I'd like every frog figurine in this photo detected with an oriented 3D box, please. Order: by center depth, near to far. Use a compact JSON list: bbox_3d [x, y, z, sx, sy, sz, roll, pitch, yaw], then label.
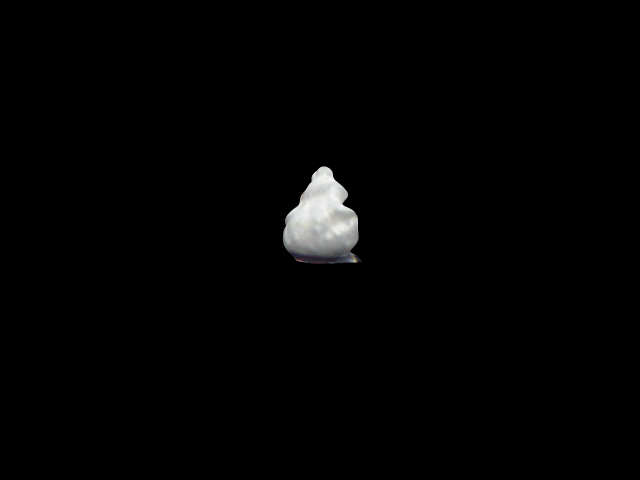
[{"bbox_3d":[0.003,-0.043,0.850,0.123,0.159,0.137,-3,4,-40],"label":"frog figurine"}]
